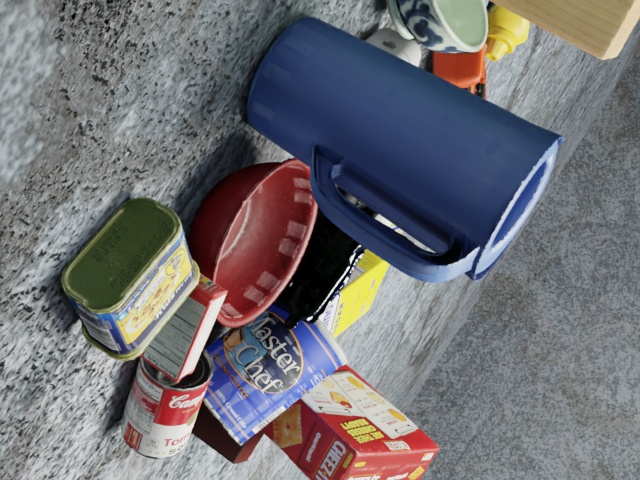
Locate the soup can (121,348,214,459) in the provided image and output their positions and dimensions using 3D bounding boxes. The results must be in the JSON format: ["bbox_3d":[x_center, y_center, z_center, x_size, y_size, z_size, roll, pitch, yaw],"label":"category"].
[{"bbox_3d":[-0.145,0.148,1.000,0.068,0.068,0.102,-39,157,-50],"label":"soup can"}]

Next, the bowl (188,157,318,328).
[{"bbox_3d":[-0.066,-0.006,0.939,0.161,0.055,0.162,-47,151,-36],"label":"bowl"}]

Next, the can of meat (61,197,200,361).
[{"bbox_3d":[-0.141,0.028,0.798,0.102,0.057,0.084,-52,162,-22],"label":"can of meat"}]

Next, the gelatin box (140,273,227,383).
[{"bbox_3d":[-0.125,0.061,0.878,0.030,0.073,0.089,-32,150,-59],"label":"gelatin box"}]

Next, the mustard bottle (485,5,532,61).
[{"bbox_3d":[0.257,-0.308,1.355,0.191,0.058,0.096,-61,170,-15],"label":"mustard bottle"}]

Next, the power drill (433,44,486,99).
[{"bbox_3d":[0.164,-0.180,1.239,0.187,0.057,0.184,58,33,-73],"label":"power drill"}]

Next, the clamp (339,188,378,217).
[{"bbox_3d":[-0.008,0.001,1.144,0.209,0.036,0.164,-43,165,-15],"label":"clamp"}]

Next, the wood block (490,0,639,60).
[{"bbox_3d":[0.223,-0.269,1.074,0.090,0.206,0.090,-25,144,-63],"label":"wood block"}]

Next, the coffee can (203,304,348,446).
[{"bbox_3d":[-0.057,0.128,1.095,0.140,0.103,0.103,-38,162,-7],"label":"coffee can"}]

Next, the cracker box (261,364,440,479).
[{"bbox_3d":[0.005,0.200,1.214,0.163,0.214,0.072,10,113,-51],"label":"cracker box"}]

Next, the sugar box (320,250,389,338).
[{"bbox_3d":[0.016,0.072,1.243,0.176,0.048,0.093,-38,154,-54],"label":"sugar box"}]

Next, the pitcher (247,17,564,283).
[{"bbox_3d":[0.058,-0.075,0.861,0.145,0.243,0.149,-61,164,11],"label":"pitcher"}]

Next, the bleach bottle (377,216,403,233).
[{"bbox_3d":[0.068,-0.006,1.379,0.102,0.068,0.251,-17,139,-61],"label":"bleach bottle"}]

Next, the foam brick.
[{"bbox_3d":[-0.108,0.212,1.221,0.051,0.078,0.053,-58,163,3],"label":"foam brick"}]

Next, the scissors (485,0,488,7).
[{"bbox_3d":[0.187,-0.285,1.300,0.096,0.016,0.202,-51,163,-21],"label":"scissors"}]
